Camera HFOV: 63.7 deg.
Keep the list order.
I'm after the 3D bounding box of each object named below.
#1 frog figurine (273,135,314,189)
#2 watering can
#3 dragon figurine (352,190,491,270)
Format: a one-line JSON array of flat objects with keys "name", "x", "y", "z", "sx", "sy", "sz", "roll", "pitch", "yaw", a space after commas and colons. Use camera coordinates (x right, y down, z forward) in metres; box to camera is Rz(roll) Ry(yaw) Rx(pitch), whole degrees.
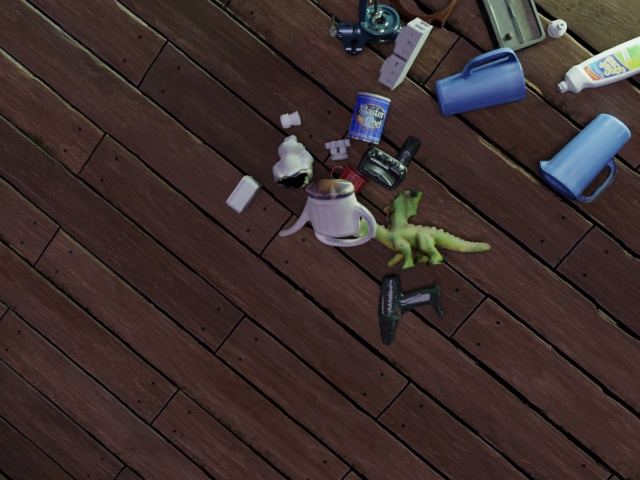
[{"name": "frog figurine", "x": -0.091, "y": -0.248, "z": 1.652, "sx": 0.136, "sy": 0.121, "sz": 0.163, "roll": -28, "pitch": 57, "yaw": 19}, {"name": "watering can", "x": 0.005, "y": -0.080, "z": 1.596, "sx": 0.348, "sy": 0.106, "sz": 0.220, "roll": 4, "pitch": 120, "yaw": 25}, {"name": "dragon figurine", "x": 0.300, "y": -0.039, "z": 1.609, "sx": 0.409, "sy": 0.122, "sz": 0.243, "roll": -12, "pitch": 88, "yaw": 9}]
